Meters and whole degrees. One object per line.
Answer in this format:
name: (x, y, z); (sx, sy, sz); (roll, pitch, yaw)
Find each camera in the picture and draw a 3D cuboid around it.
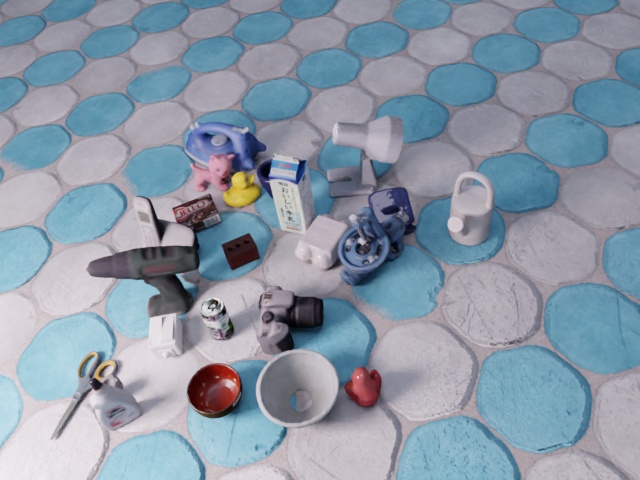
camera: (-0.064, 0.167, 1.259); (0.136, 0.101, 0.143); (0, 50, 7)

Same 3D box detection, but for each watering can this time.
watering can: (0.359, -0.078, 1.353); (0.100, 0.194, 0.173); (7, 52, 13)

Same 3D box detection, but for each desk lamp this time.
desk lamp: (0.113, -0.222, 1.489); (0.203, 0.214, 0.118); (-6, 50, 2)

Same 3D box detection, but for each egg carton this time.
egg carton: (0.013, 0.005, 1.406); (0.107, 0.069, 0.150); (20, 55, 22)

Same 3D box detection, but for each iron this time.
iron: (-0.292, -0.285, 1.638); (0.257, 0.142, 0.119); (12, 53, 17)

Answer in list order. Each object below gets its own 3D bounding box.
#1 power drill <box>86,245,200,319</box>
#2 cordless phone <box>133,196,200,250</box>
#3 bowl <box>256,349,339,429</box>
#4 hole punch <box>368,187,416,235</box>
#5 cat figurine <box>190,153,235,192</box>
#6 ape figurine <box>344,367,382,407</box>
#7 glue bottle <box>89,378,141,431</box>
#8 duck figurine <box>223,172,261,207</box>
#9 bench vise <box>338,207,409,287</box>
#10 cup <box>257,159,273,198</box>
power drill: (-0.375, 0.092, 1.289); (0.229, 0.209, 0.075); (-16, 50, -6)
cordless phone: (-0.382, -0.024, 1.402); (0.147, 0.185, 0.094); (11, 53, 16)
bowl: (-0.041, 0.309, 1.155); (0.167, 0.075, 0.167); (-3, 50, 4)
hole punch: (0.180, -0.068, 1.433); (0.108, 0.091, 0.101); (-13, 50, -4)
cat figurine: (-0.294, -0.197, 1.580); (0.127, 0.118, 0.067); (-3, 50, 5)
ape figurine: (0.087, 0.286, 1.148); (0.078, 0.092, 0.076); (-8, 50, 0)
glue bottle: (-0.416, 0.316, 1.130); (0.078, 0.173, 0.037); (-30, 53, -17)
duck figurine: (-0.216, -0.144, 1.547); (0.105, 0.086, 0.077); (-23, 51, -12)
bench vise: (0.116, -0.020, 1.316); (0.121, 0.220, 0.208); (20, 56, 22)
cup: (-0.104, -0.158, 1.540); (0.117, 0.095, 0.091); (-6, 50, 2)
